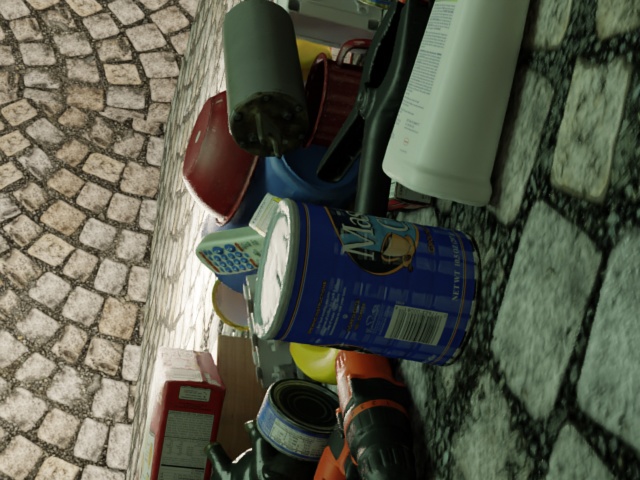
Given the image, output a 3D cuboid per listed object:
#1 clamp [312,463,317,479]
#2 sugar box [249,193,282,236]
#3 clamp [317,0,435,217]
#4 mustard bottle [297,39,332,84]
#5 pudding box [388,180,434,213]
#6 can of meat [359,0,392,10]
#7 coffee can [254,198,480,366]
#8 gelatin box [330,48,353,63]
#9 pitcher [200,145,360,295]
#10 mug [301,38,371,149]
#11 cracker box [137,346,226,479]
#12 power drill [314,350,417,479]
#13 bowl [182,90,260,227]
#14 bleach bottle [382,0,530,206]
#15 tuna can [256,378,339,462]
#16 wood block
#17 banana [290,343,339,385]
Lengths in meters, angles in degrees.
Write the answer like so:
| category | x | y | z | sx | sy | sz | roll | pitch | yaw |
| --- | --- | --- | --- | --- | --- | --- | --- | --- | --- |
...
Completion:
| category | x | y | z | sx | sy | sz | roll | pitch | yaw |
| --- | --- | --- | --- | --- | --- | --- | --- | --- | --- |
| clamp | -0.025 | 0.241 | 1.076 | 0.171 | 0.039 | 0.120 | -92 | 21 | -48 |
| sugar box | -0.006 | 0.002 | 0.979 | 0.048 | 0.093 | 0.176 | -60 | 13 | -3 |
| clamp | 0.046 | -0.109 | 0.876 | 0.165 | 0.036 | 0.210 | -127 | 51 | -67 |
| mustard bottle | -0.053 | -0.160 | 1.237 | 0.192 | 0.096 | 0.058 | 115 | 138 | -56 |
| pudding box | 0.074 | -0.082 | 0.910 | 0.090 | 0.039 | 0.113 | 174 | 103 | -75 |
| can of meat | 0.066 | -0.276 | 1.043 | 0.102 | 0.057 | 0.084 | -107 | 27 | -64 |
| coffee can | 0.032 | 0.032 | 0.778 | 0.103 | 0.140 | 0.103 | -170 | 90 | -77 |
| gelatin box | 0.012 | -0.194 | 1.263 | 0.073 | 0.030 | 0.089 | -176 | 96 | -77 |
| pitcher | -0.043 | -0.050 | 1.169 | 0.145 | 0.149 | 0.243 | -65 | 7 | -32 |
| mug | 0.034 | -0.136 | 1.017 | 0.093 | 0.081 | 0.117 | -103 | 26 | -58 |
| cracker box | -0.158 | 0.241 | 1.181 | 0.164 | 0.072 | 0.214 | -148 | 67 | -77 |
| power drill | 0.026 | 0.199 | 0.869 | 0.184 | 0.057 | 0.188 | -99 | 25 | -62 |
| bowl | -0.105 | -0.099 | 1.126 | 0.162 | 0.055 | 0.162 | -162 | 90 | -73 |
| bleach bottle | 0.112 | -0.157 | 0.756 | 0.103 | 0.068 | 0.251 | -132 | 56 | -71 |
| tuna can | -0.013 | 0.165 | 0.986 | 0.086 | 0.086 | 0.034 | -106 | 34 | -62 |
| wood block | -0.088 | 0.223 | 1.248 | 0.091 | 0.090 | 0.206 | 113 | 161 | -44 |
| banana | 0.014 | 0.103 | 0.997 | 0.198 | 0.037 | 0.069 | 129 | 127 | -65 |
